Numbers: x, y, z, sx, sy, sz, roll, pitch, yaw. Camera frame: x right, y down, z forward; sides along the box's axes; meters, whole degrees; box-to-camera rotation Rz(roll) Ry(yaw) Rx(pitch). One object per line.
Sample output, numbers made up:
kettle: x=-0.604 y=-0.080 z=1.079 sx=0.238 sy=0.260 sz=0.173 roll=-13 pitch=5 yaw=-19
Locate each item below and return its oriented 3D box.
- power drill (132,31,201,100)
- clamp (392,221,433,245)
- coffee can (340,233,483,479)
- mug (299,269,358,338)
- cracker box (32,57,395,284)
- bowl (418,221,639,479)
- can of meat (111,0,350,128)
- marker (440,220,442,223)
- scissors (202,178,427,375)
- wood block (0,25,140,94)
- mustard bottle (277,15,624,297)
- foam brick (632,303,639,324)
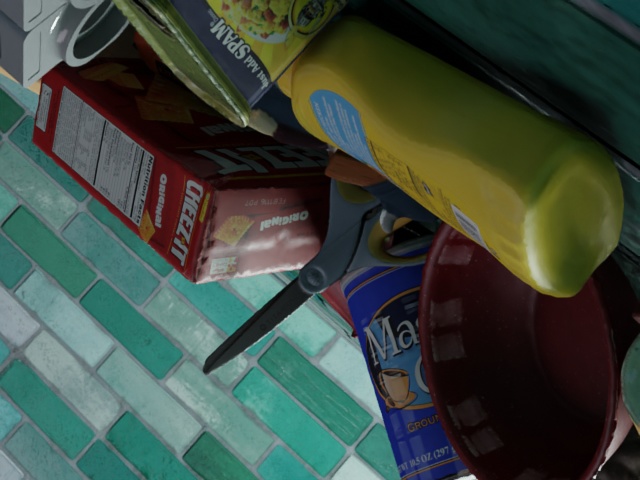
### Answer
power drill: x=-0.093 y=-0.153 z=0.633 sx=0.185 sy=0.057 sz=0.187 roll=36 pitch=170 yaw=33
clamp: x=-0.001 y=-0.016 z=0.804 sx=0.210 sy=0.036 sz=0.164 roll=24 pitch=-160 yaw=31
coffee can: x=0.080 y=0.076 z=0.656 sx=0.103 sy=0.103 sz=0.140 roll=61 pitch=-168 yaw=-72
mug: x=0.040 y=0.018 z=0.896 sx=0.081 sy=0.093 sz=0.117 roll=47 pitch=145 yaw=-3
cracker box: x=-0.071 y=-0.058 z=0.723 sx=0.163 sy=0.072 sz=0.214 roll=-8 pitch=-148 yaw=-41
bowl: x=0.114 y=0.052 z=0.543 sx=0.055 sy=0.162 sz=0.162 roll=-5 pitch=-161 yaw=-26
can of meat: x=-0.037 y=-0.110 z=0.436 sx=0.058 sy=0.084 sz=0.102 roll=38 pitch=173 yaw=35
marker: x=0.098 y=0.008 z=0.732 sx=0.020 sy=0.020 sz=0.121 roll=39 pitch=174 yaw=22
scissors: x=-0.004 y=0.001 z=0.628 sx=0.096 sy=0.202 sz=0.016 roll=65 pitch=-163 yaw=-2
wood block: x=-0.188 y=-0.150 z=0.817 sx=0.091 sy=0.090 sz=0.205 roll=20 pitch=173 yaw=47
mustard bottle: x=0.042 y=-0.052 z=0.478 sx=0.192 sy=0.058 sz=0.096 roll=37 pitch=175 yaw=36
foam brick: x=0.151 y=0.024 z=0.351 sx=0.051 sy=0.053 sz=0.078 roll=42 pitch=174 yaw=-5
